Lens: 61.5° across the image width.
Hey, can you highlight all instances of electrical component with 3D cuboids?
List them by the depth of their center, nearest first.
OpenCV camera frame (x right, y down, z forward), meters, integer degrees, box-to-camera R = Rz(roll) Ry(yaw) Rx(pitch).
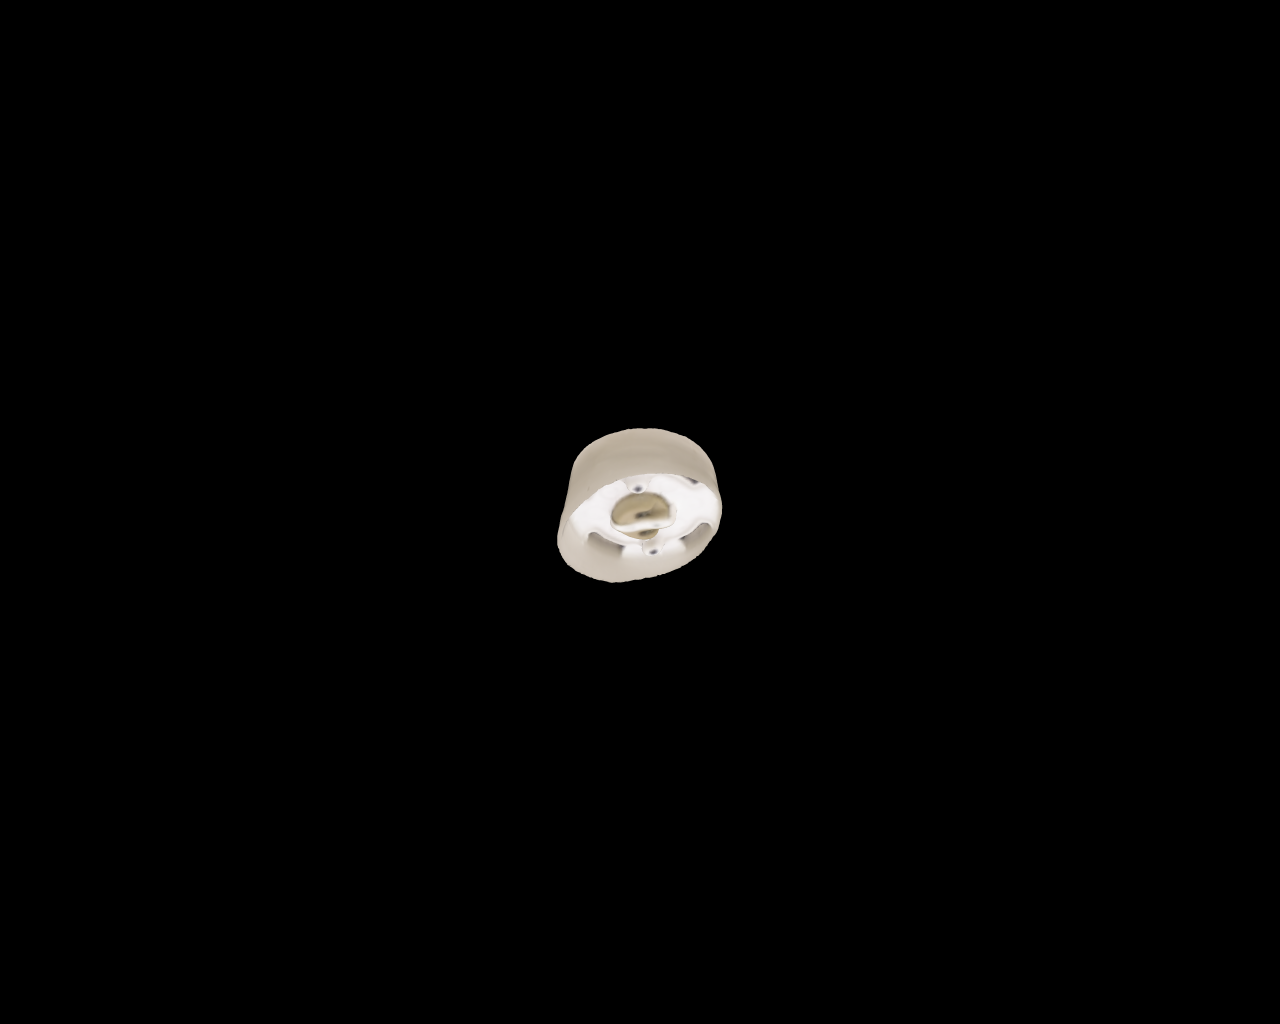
[{"bbox_3d":[0.001,-0.003,0.650,0.099,0.064,0.099,0,-40,0],"label":"electrical component"}]
